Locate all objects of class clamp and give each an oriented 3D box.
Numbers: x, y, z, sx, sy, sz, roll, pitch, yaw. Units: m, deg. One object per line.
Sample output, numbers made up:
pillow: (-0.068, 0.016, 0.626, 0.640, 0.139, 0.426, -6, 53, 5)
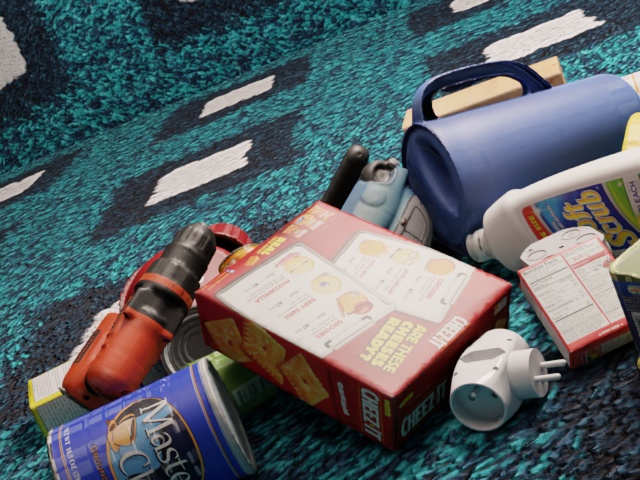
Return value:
clamp: (-0.008, 0.001, 1.145, 0.209, 0.036, 0.165, -64, 1, -28)

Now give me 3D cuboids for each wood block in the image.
wood block: (0.219, -0.150, 1.364, 0.206, 0.091, 0.090, -19, 18, 17)

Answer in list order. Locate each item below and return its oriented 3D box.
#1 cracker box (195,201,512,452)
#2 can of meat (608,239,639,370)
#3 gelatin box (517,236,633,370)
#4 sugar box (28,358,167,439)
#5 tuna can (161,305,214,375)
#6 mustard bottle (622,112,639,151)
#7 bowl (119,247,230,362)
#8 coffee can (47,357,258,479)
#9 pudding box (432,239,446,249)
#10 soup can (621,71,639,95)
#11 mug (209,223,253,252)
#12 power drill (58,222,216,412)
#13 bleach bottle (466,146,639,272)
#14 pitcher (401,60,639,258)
cracker box: (0.027, 0.065, 0.901, 0.214, 0.072, 0.164, 25, 47, 34)
can of meat: (0.263, 0.037, 0.775, 0.102, 0.084, 0.058, -34, 20, -29)
gelatin box: (0.208, 0.048, 0.840, 0.073, 0.030, 0.089, -25, 51, -3)
sugar box: (-0.227, 0.145, 1.161, 0.176, 0.048, 0.093, -23, 17, -10)
tuna can: (-0.113, 0.107, 1.050, 0.086, 0.086, 0.033, -21, -19, 10)
mustard bottle: (0.376, -0.078, 0.966, 0.192, 0.058, 0.096, 2, 44, 25)
bowl: (-0.132, 0.056, 1.132, 0.162, 0.055, 0.162, 4, 48, -5)
coffee can: (-0.135, 0.171, 0.868, 0.140, 0.103, 0.103, -25, 18, -2)
pudding box: (0.114, -0.021, 1.210, 0.090, 0.039, 0.113, -16, 20, 20)
soup can: (0.354, -0.155, 1.241, 0.102, 0.068, 0.068, -17, 19, 17)
mug: (-0.133, 0.026, 1.294, 0.117, 0.093, 0.081, 1, 14, 1)
power drill: (-0.172, 0.081, 0.996, 0.184, 0.057, 0.188, -60, 9, -30)
bleach bottle: (0.247, -0.017, 0.964, 0.251, 0.102, 0.068, -20, 9, 38)
pitcher: (0.213, -0.101, 1.110, 0.242, 0.149, 0.145, -20, 49, -17)
